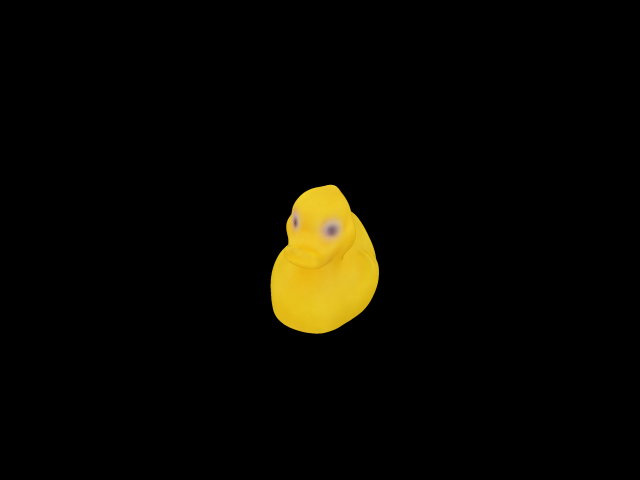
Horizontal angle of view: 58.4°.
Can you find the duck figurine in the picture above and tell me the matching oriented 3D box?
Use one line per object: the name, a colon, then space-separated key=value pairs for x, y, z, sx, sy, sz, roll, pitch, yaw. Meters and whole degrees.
duck figurine: x=0.004 y=0.001 z=0.400 sx=0.077 sy=0.086 sz=0.105 roll=13 pitch=38 yaw=18
